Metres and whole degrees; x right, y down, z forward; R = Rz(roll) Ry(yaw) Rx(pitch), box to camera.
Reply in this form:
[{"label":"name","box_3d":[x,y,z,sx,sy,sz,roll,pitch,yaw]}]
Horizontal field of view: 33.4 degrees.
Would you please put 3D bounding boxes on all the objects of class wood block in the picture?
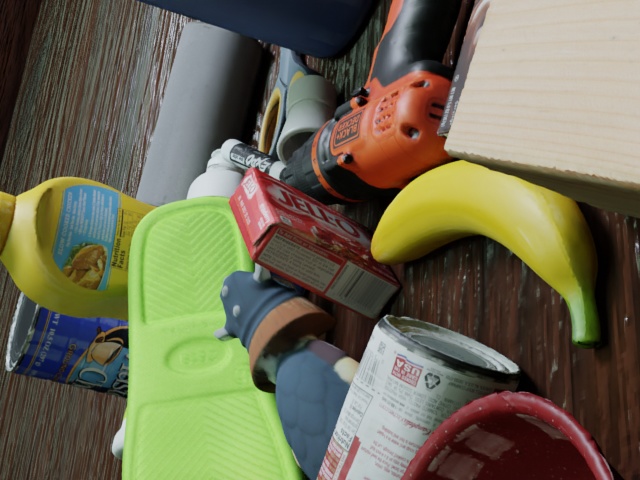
[{"label":"wood block","box_3d":[0.134,-0.048,0.326,0.206,0.090,0.091,24,96,67]}]

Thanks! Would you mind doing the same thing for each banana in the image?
[{"label":"banana","box_3d":[0.073,-0.006,0.506,0.198,0.037,0.069,25,96,67]}]

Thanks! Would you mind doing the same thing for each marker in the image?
[{"label":"marker","box_3d":[-0.039,-0.055,0.794,0.121,0.020,0.020,28,100,55]}]

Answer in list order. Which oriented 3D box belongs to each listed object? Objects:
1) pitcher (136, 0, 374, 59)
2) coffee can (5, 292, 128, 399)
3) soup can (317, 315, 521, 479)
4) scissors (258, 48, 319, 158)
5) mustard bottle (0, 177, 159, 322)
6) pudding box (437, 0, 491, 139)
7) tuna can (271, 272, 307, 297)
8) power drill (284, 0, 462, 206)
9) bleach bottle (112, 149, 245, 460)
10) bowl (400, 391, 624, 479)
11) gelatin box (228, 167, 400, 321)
[{"label":"pitcher","box_3d":[-0.078,-0.212,0.734,0.145,0.242,0.149,-46,34,47]},{"label":"coffee can","box_3d":[-0.179,0.077,0.894,0.103,0.140,0.103,-48,33,45]},{"label":"soup can","box_3d":[0.040,0.092,0.472,0.102,0.068,0.069,-70,22,7]},{"label":"scissors","box_3d":[-0.015,-0.151,0.842,0.096,0.016,0.201,-20,57,61]},{"label":"mustard bottle","box_3d":[-0.145,0.008,0.705,0.058,0.191,0.096,-46,34,48]},{"label":"pudding box","box_3d":[0.105,-0.099,0.495,0.090,0.039,0.113,-2,72,67]},{"label":"tuna can","box_3d":[-0.039,0.029,0.745,0.086,0.033,0.086,-48,33,46]},{"label":"power drill","box_3d":[0.042,-0.113,0.628,0.185,0.057,0.187,-15,60,64]},{"label":"bleach bottle","box_3d":[-0.095,0.046,0.828,0.103,0.068,0.250,-36,40,54]},{"label":"bowl","box_3d":[0.075,0.138,0.374,0.162,0.055,0.162,-48,33,45]},{"label":"gelatin box","box_3d":[-0.004,0.001,0.609,0.030,0.089,0.073,-54,27,16]}]
